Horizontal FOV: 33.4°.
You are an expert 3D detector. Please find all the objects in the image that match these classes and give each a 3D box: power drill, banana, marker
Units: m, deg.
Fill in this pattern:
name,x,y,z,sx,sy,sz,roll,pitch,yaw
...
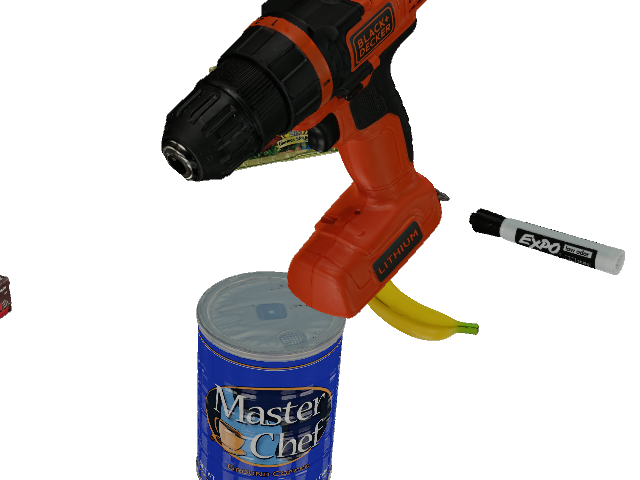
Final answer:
name,x,y,z,sx,sy,sz,roll,pitch,yaw
power drill,0.004,-0.046,0.565,0.057,0.187,0.184,28,58,31
banana,0.086,0.067,1.177,0.069,0.037,0.198,4,20,-36
marker,0.165,-0.001,0.790,0.121,0.020,0.020,19,11,33

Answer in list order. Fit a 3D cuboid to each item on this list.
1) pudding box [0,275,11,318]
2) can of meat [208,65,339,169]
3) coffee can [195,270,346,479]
name,x,y,z,sx,sy,sz,roll,pitch,yaw
pudding box,-0.332,0.053,0.896,0.114,0.039,0.089,10,26,20
can of meat,-0.033,-0.104,0.840,0.102,0.084,0.057,-7,5,38
coffee can,-0.038,0.107,0.764,0.103,0.140,0.103,3,30,-2
